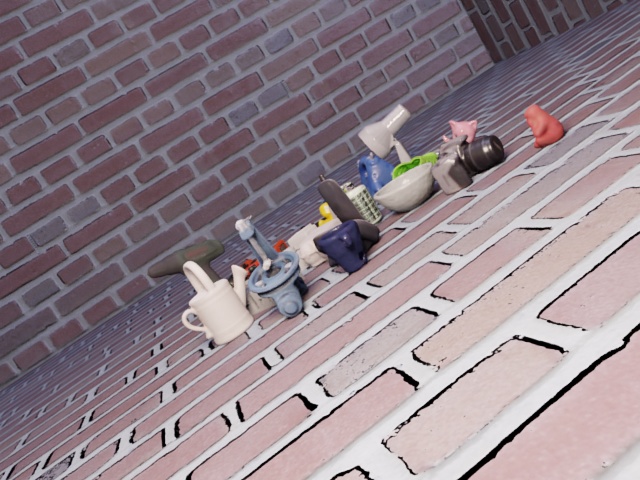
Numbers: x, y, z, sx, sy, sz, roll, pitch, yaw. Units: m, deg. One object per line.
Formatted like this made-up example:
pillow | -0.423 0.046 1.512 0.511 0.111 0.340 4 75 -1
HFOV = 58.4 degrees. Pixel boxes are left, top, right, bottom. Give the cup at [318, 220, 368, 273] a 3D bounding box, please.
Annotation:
cup | 0.059 0.020 1.175 0.092 0.095 0.117 -34 10 -8

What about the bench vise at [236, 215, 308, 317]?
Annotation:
bench vise | -0.115 0.050 1.200 0.121 0.220 0.207 -35 10 -14

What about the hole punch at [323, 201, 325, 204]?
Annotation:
hole punch | 0.076 -0.120 1.814 0.108 0.091 0.101 -27 11 28

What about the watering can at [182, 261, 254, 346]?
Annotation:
watering can | -0.236 0.125 1.282 0.100 0.194 0.173 -23 14 43

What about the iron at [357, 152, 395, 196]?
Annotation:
iron | 0.165 -0.211 1.834 0.119 0.141 0.258 -34 10 -9

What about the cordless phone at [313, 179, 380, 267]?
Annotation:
cordless phone | 0.034 -0.045 1.302 0.147 0.185 0.094 -25 13 37

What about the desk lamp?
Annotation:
desk lamp | 0.257 -0.316 1.855 0.203 0.214 0.118 -30 11 15

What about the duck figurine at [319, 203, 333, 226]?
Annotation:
duck figurine | 0.029 -0.072 1.742 0.104 0.086 0.078 -23 14 43

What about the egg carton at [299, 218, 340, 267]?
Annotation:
egg carton | 0.013 0.005 1.461 0.107 0.069 0.150 -27 11 29

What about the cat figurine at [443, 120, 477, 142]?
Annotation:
cat figurine | 0.380 -0.274 1.549 0.067 0.118 0.127 -37 11 -22

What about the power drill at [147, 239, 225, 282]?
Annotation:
power drill | -0.362 0.111 1.697 0.230 0.208 0.075 -37 11 -23

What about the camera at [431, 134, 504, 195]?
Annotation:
camera | 0.340 -0.191 1.318 0.136 0.101 0.143 -22 14 44

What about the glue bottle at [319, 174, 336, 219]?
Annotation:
glue bottle | 0.047 -0.115 1.638 0.078 0.173 0.037 -22 15 46

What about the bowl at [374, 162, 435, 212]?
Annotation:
bowl | 0.220 -0.118 1.410 0.167 0.075 0.167 -31 10 7

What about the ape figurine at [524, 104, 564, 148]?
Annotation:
ape figurine | 0.467 -0.245 1.216 0.076 0.092 0.078 -22 15 46
